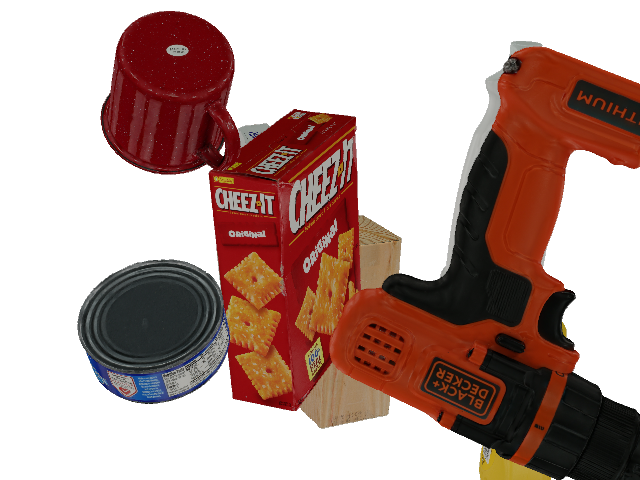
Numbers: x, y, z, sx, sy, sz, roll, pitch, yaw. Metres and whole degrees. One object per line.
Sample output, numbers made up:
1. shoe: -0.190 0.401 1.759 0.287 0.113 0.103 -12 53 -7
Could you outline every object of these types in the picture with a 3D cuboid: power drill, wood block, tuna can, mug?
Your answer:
1. power drill: 0.118 0.017 0.506 0.184 0.188 0.057 24 7 5
2. wood block: 0.023 0.086 1.161 0.090 0.206 0.091 -7 21 -26
3. tuna can: -0.097 0.053 0.630 0.086 0.086 0.034 0 -44 8
4. mug: -0.098 -0.098 0.753 0.093 0.117 0.082 -33 -17 -29

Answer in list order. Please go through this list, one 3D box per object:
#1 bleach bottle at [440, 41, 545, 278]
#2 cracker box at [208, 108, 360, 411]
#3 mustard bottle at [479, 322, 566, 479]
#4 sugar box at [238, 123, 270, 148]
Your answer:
1. bleach bottle: 0.178 -0.067 1.038 0.103 0.251 0.068 8 20 14
2. cracker box: -0.021 0.013 0.929 0.072 0.214 0.164 8 28 22
3. mustard bottle: 0.168 0.117 0.880 0.058 0.192 0.096 2 18 1
4. sugar box: -0.073 -0.047 1.324 0.048 0.176 0.093 -9 25 -11
